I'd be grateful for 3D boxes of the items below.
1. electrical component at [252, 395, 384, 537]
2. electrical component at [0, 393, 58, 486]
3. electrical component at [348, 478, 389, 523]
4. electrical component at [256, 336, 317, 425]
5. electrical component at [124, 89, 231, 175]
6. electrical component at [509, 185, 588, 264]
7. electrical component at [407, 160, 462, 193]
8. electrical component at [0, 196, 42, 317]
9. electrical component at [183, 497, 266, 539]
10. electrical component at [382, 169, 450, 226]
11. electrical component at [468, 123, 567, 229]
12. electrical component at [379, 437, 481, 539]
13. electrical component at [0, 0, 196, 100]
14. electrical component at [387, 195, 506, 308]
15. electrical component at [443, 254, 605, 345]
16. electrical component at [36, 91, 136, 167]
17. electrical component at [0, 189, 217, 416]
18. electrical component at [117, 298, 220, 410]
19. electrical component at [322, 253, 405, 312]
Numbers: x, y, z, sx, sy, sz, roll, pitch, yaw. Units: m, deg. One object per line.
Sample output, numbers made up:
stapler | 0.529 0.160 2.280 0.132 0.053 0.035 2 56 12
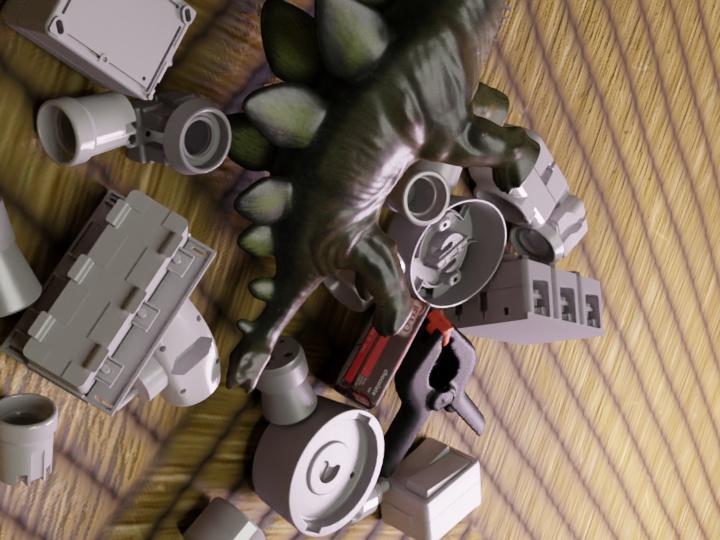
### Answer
electrical component | -0.039 0.153 0.870 0.108 0.060 0.108 -23 122 -42
electrical component | -0.210 0.106 0.671 0.040 0.040 0.046 -17 125 -44
electrical component | 0.003 0.202 0.961 0.061 0.035 0.035 -16 118 -48
electrical component | -0.060 0.085 0.828 0.045 0.045 0.055 -38 132 -32
electrical component | -0.115 -0.087 0.682 0.066 0.055 0.048 -26 124 -40
electrical component | 0.181 -0.040 1.042 0.057 0.058 0.078 -47 137 -29
electrical component | 0.066 -0.097 0.894 0.045 0.045 0.055 14 95 -51
electrical component | -0.213 -0.010 0.615 0.044 0.044 0.065 -32 124 -36
electrical component | -0.100 0.245 0.846 0.073 0.052 0.138 -49 137 -23
electrical component | 0.036 -0.062 0.857 0.044 0.065 0.044 -8 106 -28
electrical component | 0.142 -0.082 0.980 0.059 0.054 0.095 -58 140 -13
electrical component | 0.071 0.202 1.016 0.096 0.062 0.061 -31 128 -37
electrical component | -0.147 -0.143 0.616 0.096 0.061 0.061 33 81 -50
electrical component | 0.070 -0.019 0.917 0.099 0.064 0.099 -23 123 -42
electrical component | 0.154 0.029 1.006 0.150 0.089 0.061 13 71 -51
electrical component | -0.162 -0.086 0.641 0.046 0.040 0.040 -27 125 -46
electrical component | -0.153 0.016 0.658 0.121 0.079 0.063 -59 -179 -17
electrical component | -0.140 0.062 0.728 0.079 0.043 0.077 -42 134 -29
electrical component | 0.000 0.000 0.854 0.047 0.055 0.055 -47 136 -20
